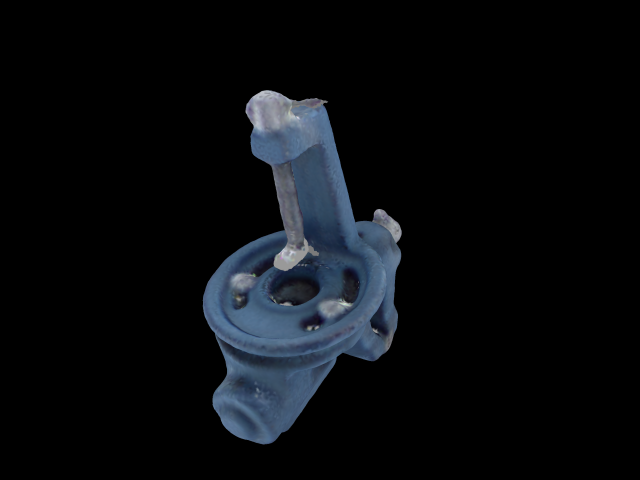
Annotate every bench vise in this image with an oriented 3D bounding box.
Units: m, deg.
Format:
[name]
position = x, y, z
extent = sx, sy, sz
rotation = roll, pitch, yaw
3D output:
[bench vise]
position = -0.008, 0.000, 0.403
extent = 0.121, 0.220, 0.207
rotation = 5, 23, 13
